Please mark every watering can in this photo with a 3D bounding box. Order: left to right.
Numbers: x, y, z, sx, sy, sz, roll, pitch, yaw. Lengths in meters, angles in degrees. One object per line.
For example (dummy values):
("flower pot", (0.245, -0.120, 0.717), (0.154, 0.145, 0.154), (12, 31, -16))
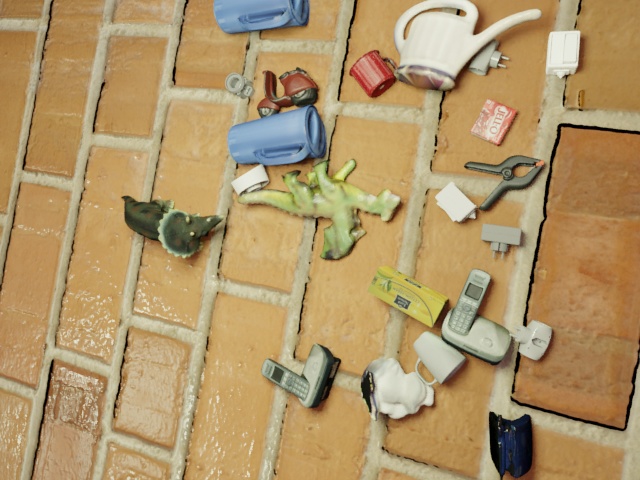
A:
("watering can", (0.309, -0.452, 1.192), (0.350, 0.103, 0.224), (21, 93, 37))

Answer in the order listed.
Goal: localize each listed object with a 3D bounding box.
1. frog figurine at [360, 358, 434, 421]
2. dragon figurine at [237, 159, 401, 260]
("frog figurine", (0.181, 0.346, 1.211), (0.160, 0.121, 0.139), (-4, 75, -16))
("dragon figurine", (0.004, -0.065, 1.295), (0.408, 0.123, 0.243), (-18, 88, 19))
